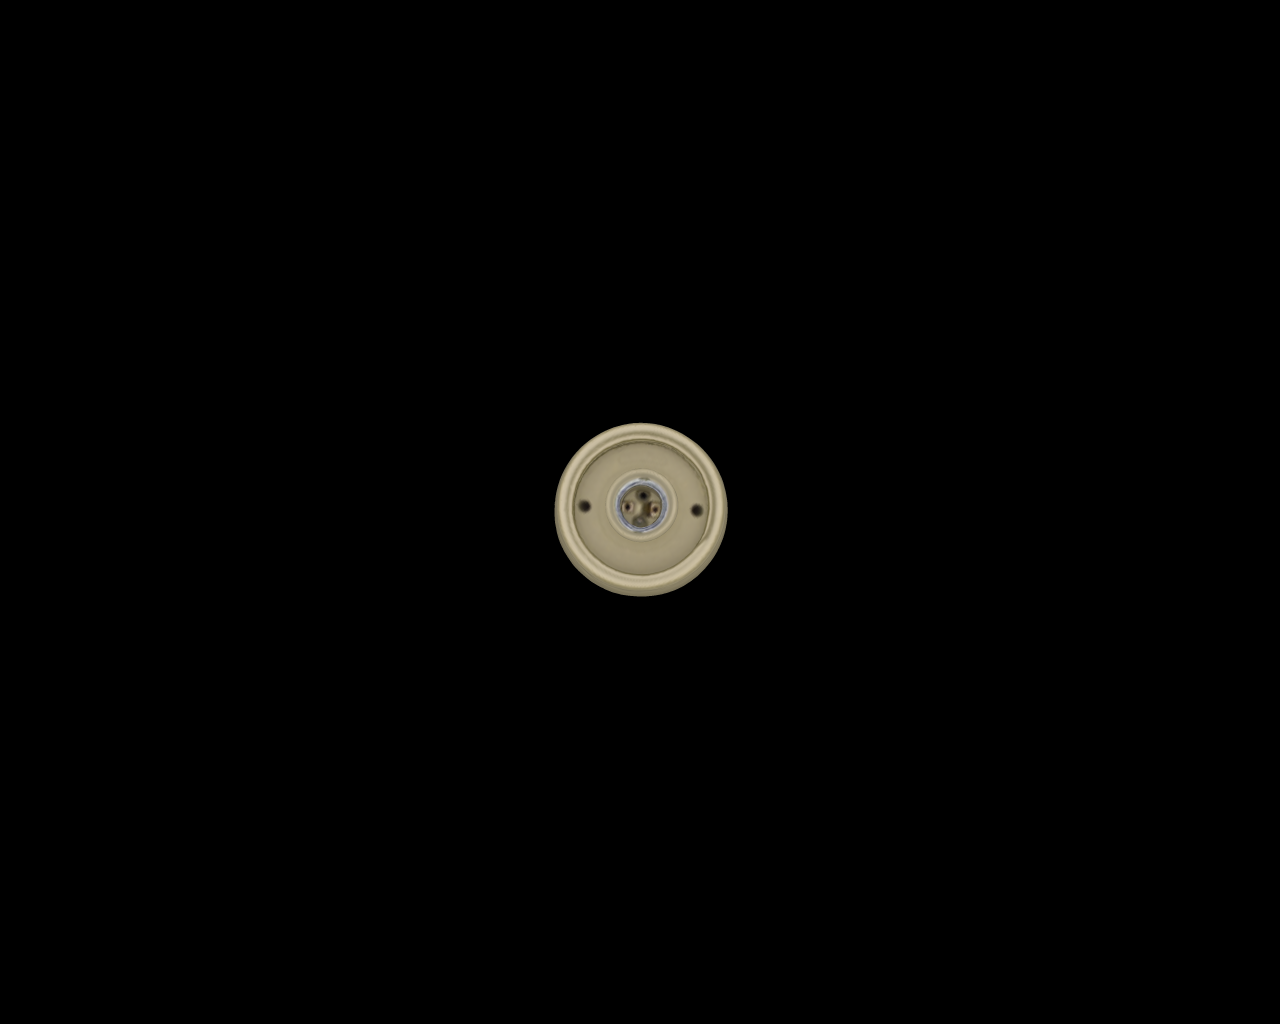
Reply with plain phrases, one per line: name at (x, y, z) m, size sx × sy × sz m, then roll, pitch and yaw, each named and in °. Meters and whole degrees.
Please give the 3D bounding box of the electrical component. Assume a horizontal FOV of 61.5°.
electrical component at (0.001, -0.003, 0.650) m, size 0.108 × 0.108 × 0.060 m, roll 0°, pitch -4°, yaw 0°
